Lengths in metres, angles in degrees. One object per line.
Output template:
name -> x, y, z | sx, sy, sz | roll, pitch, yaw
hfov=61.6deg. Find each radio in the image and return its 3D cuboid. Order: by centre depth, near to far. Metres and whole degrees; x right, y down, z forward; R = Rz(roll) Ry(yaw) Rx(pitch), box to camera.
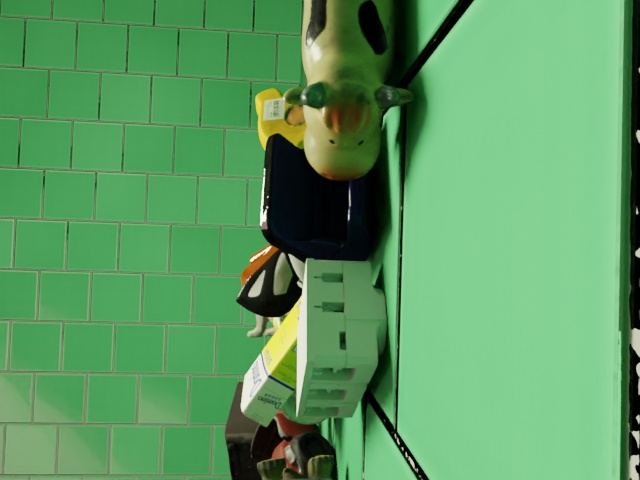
radio -> -0.107, 0.372, 0.931 | 0.131, 0.073, 0.229 | -81, -13, -64

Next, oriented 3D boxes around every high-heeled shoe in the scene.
high-heeled shoe -> -0.050, -0.001, 0.815 | 0.086, 0.145, 0.249 | 102, 167, -61

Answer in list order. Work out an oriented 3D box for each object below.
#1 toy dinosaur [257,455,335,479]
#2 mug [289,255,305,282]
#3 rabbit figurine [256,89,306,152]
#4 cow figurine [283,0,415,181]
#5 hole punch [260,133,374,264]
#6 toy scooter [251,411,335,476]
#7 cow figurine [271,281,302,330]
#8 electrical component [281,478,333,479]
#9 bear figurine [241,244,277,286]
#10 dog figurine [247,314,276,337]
toy dinosaur -> -0.025, 0.400, 0.610 | 0.199, 0.105, 0.470 | -99, 6, -50
mug -> -0.001, -0.002, 0.639 | 0.110, 0.081, 0.107 | -84, -8, -50
rabbit figurine -> -0.008, -0.109, 0.738 | 0.173, 0.122, 0.162 | 71, -173, -62
cow figurine -> 0.022, -0.140, 0.391 | 0.127, 0.086, 0.194 | 51, -139, -87
hole punch -> 0.016, -0.038, 0.484 | 0.115, 0.092, 0.142 | 35, -133, -54
toy scooter -> -0.049, 0.296, 0.760 | 0.135, 0.075, 0.184 | -58, 34, 21
cow figurine -> -0.021, 0.128, 0.818 | 0.167, 0.098, 0.068 | -118, 19, -49
electrical component -> -0.015, 0.269, 0.443 | 0.058, 0.115, 0.134 | -160, 72, -81
bear figurine -> -0.051, 0.028, 0.974 | 0.196, 0.120, 0.131 | -52, -40, -3
dog figurine -> -0.068, 0.099, 1.082 | 0.121, 0.172, 0.190 | 16, -109, -53
